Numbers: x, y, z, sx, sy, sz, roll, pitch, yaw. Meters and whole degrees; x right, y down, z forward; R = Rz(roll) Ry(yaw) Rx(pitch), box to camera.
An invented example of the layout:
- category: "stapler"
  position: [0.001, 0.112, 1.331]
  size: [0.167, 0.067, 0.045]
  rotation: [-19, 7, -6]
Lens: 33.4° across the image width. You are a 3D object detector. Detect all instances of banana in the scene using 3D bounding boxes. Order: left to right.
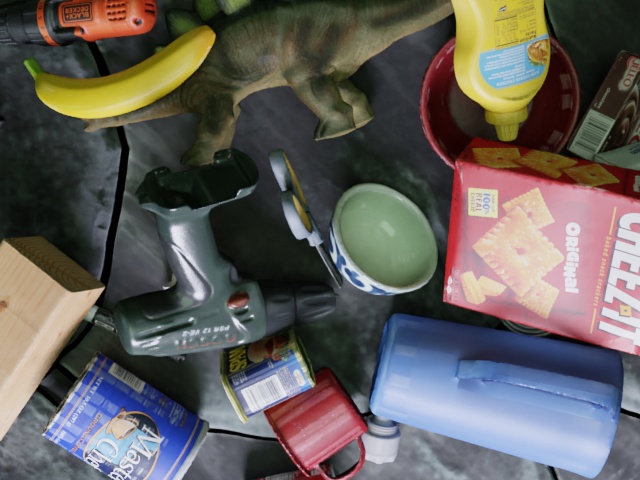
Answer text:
- category: "banana"
  position: [-0.190, -0.153, 1.005]
  size: [0.198, 0.037, 0.069]
  rotation: [-7, 96, 13]

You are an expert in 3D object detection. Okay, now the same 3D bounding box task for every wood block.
- category: "wood block"
  position: [-0.323, 0.106, 1.081]
  size: [0.091, 0.090, 0.206]
  rotation: [37, 98, 8]

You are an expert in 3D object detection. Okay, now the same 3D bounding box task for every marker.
- category: "marker"
  position: [-0.197, 0.099, 1.128]
  size: [0.121, 0.020, 0.020]
  rotation: [27, 99, -7]

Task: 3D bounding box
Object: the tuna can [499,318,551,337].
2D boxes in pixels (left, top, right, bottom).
- category: "tuna can"
  position: [0.223, 0.057, 1.127]
  size: [0.086, 0.034, 0.086]
  rotation: [0, 101, -2]

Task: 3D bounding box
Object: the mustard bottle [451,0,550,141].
- category: "mustard bottle"
  position: [0.170, -0.185, 0.996]
  size: [0.096, 0.058, 0.191]
  rotation: [-20, 116, -23]

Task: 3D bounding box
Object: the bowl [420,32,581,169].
- category: "bowl"
  position: [0.177, -0.141, 1.076]
  size: [0.162, 0.055, 0.162]
  rotation: [0, 101, -2]

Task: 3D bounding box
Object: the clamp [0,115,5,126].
- category: "clamp"
  position: [-0.402, -0.170, 1.060]
  size: [0.171, 0.039, 0.120]
  rotation: [0, 99, -2]

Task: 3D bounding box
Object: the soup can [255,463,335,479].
- category: "soup can"
  position: [-0.030, 0.283, 1.146]
  size: [0.102, 0.068, 0.068]
  rotation: [-12, 101, 1]

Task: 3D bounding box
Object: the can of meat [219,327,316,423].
- category: "can of meat"
  position: [-0.054, 0.134, 1.099]
  size: [0.084, 0.102, 0.057]
  rotation: [-25, 103, 0]

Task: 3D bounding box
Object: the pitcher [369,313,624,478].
- category: "pitcher"
  position: [0.178, 0.149, 1.084]
  size: [0.243, 0.145, 0.149]
  rotation: [13, 121, 2]

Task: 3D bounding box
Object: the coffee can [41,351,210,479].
- category: "coffee can"
  position: [-0.200, 0.195, 1.105]
  size: [0.140, 0.103, 0.103]
  rotation: [35, 98, -8]

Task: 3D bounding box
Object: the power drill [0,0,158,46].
- category: "power drill"
  position: [-0.245, -0.281, 1.021]
  size: [0.185, 0.057, 0.188]
  rotation: [-1, 98, 21]

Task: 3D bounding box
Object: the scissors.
- category: "scissors"
  position: [-0.007, 0.001, 1.041]
  size: [0.016, 0.096, 0.201]
  rotation: [-19, 125, 8]

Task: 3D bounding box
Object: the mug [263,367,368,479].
- category: "mug"
  position: [0.003, 0.196, 1.114]
  size: [0.081, 0.093, 0.117]
  rotation: [-34, 73, 0]

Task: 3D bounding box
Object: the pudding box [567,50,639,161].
- category: "pudding box"
  position: [0.304, -0.123, 1.068]
  size: [0.039, 0.089, 0.113]
  rotation: [37, 103, 37]

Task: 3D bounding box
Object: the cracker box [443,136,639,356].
- category: "cracker box"
  position: [0.230, 0.006, 1.016]
  size: [0.214, 0.072, 0.164]
  rotation: [15, 123, 21]

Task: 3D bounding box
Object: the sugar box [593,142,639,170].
- category: "sugar box"
  position: [0.309, -0.009, 1.071]
  size: [0.093, 0.048, 0.176]
  rotation: [-14, 120, -27]
